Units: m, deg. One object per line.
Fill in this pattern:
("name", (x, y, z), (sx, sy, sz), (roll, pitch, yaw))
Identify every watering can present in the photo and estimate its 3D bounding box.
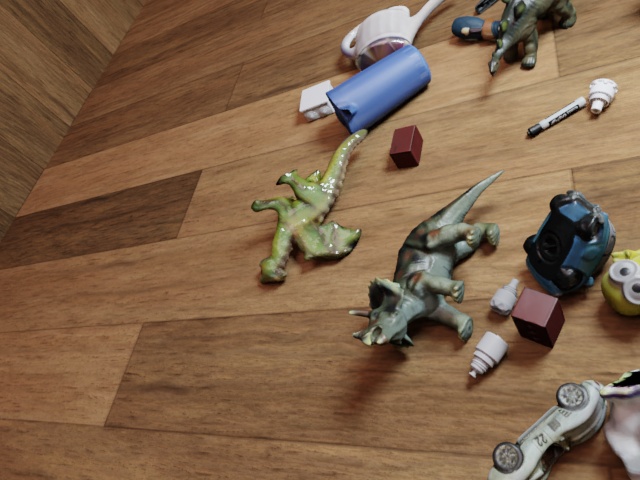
("watering can", (0.209, -0.560, 1.378), (0.345, 0.102, 0.230), (-16, 51, 25))

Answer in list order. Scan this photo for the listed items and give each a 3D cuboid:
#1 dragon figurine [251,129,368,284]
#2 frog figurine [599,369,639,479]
("dragon figurine", (0.003, -0.058, 1.151), (0.409, 0.120, 0.247), (-40, 60, 3))
("frog figurine", (0.424, 0.242, 0.623), (0.137, 0.122, 0.160), (-17, 84, 14))
